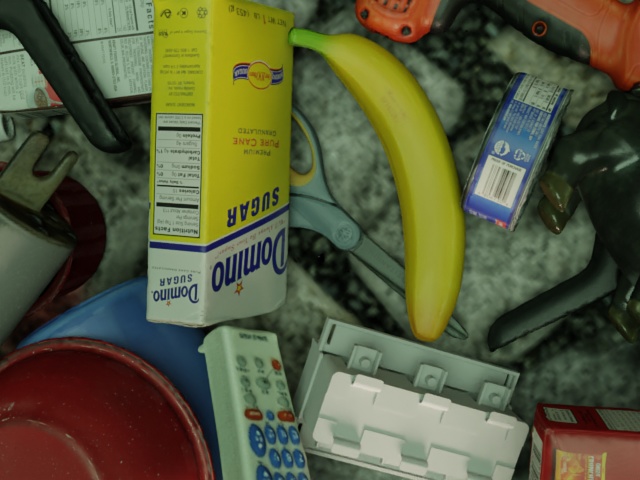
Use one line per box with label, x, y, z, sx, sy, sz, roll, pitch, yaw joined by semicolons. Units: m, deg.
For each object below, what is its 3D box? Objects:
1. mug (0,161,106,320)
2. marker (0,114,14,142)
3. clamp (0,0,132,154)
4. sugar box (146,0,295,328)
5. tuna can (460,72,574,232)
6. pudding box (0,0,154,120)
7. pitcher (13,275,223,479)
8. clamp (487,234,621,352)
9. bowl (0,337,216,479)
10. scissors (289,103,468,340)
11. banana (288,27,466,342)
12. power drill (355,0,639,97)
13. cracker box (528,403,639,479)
mug;-0.190;-0.007;0.646;0.117;0.081;0.093;27;97;5
marker;-0.256;-0.062;0.683;0.121;0.020;0.020;-10;92;9
clamp;-0.174;-0.147;0.618;0.210;0.036;0.164;14;92;10
sugar box;-0.054;-0.044;0.600;0.048;0.093;0.176;2;95;28
tuna can;0.110;-0.050;0.598;0.034;0.086;0.086;23;97;11
pudding box;-0.146;-0.125;0.655;0.113;0.039;0.090;-6;92;6
pitcher;-0.089;0.152;0.618;0.145;0.149;0.243;-32;85;29
clamp;0.193;0.033;0.615;0.120;0.039;0.171;40;100;7
bowl;-0.137;0.132;0.545;0.162;0.055;0.162;0;90;16
scissors;-0.004;0.001;0.654;0.096;0.016;0.202;-34;88;11
banana;0.047;-0.041;0.627;0.069;0.037;0.198;-24;91;-12
power drill;0.133;-0.176;0.603;0.188;0.057;0.184;25;100;8
cracker box;0.207;0.170;0.517;0.214;0.072;0.164;3;95;6
